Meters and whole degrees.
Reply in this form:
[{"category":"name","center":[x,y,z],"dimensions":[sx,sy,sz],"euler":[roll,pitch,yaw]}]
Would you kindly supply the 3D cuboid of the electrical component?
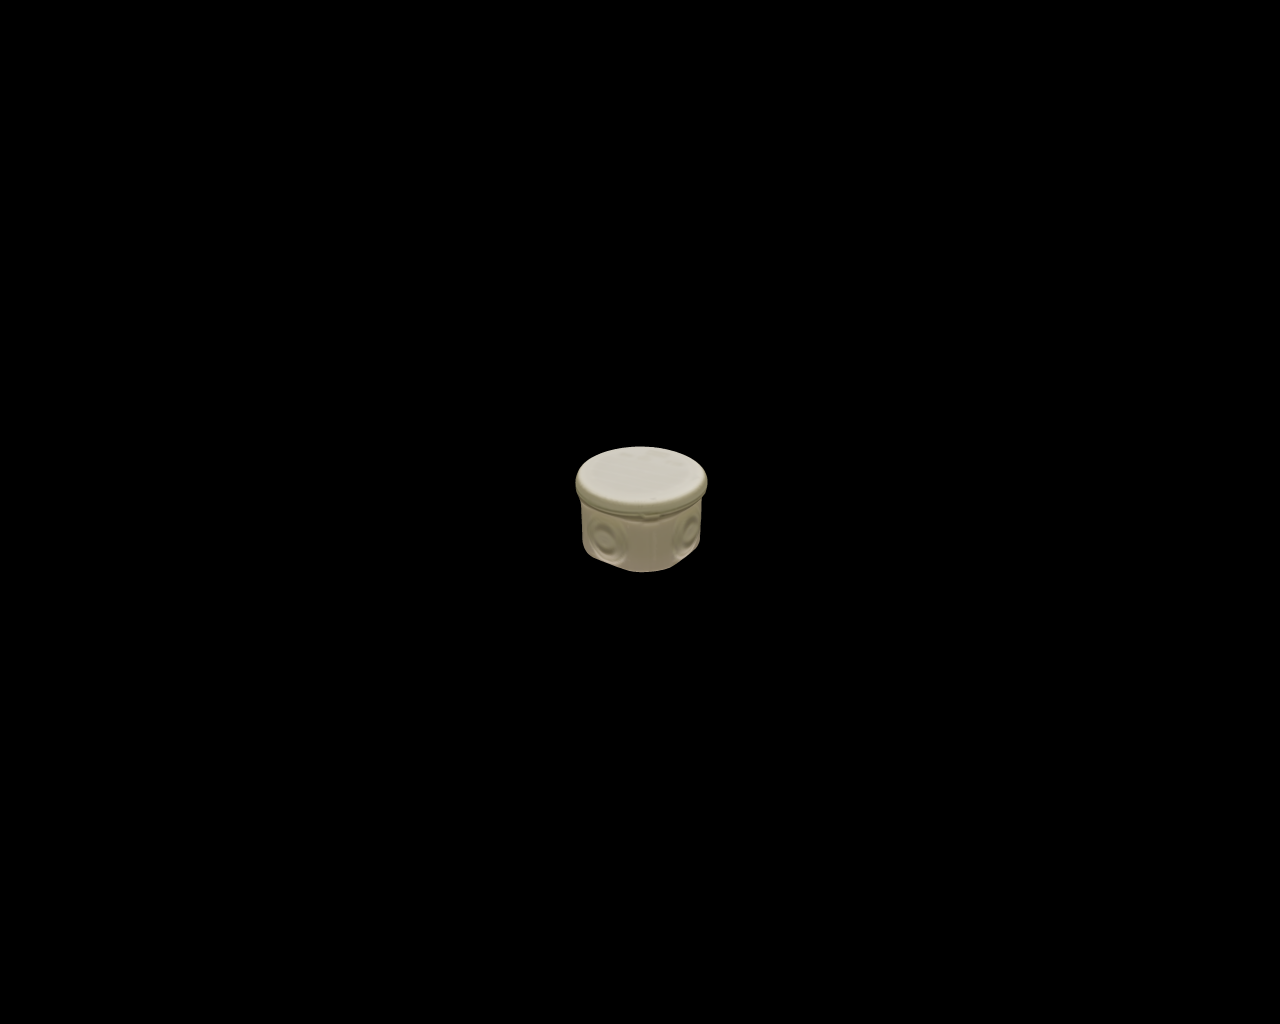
[{"category":"electrical component","center":[0.001,-0.003,0.650],"dimensions":[0.080,0.050,0.080],"euler":[0,29,0]}]
